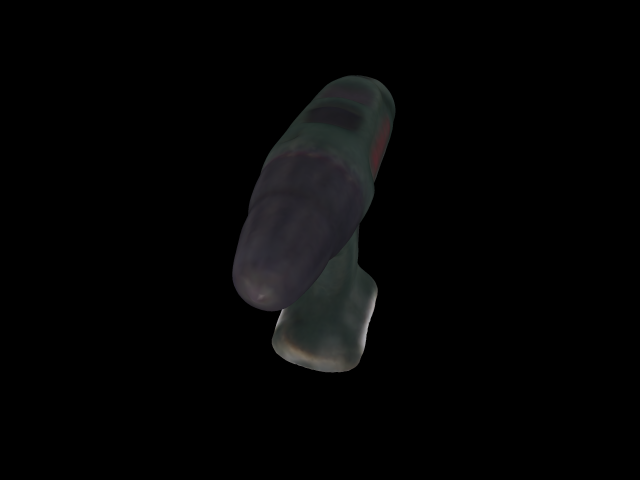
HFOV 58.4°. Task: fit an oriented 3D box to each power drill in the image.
[{"bbox_3d":[0.004,0.001,0.400,0.075,0.208,0.230,11,51,9],"label":"power drill"}]
